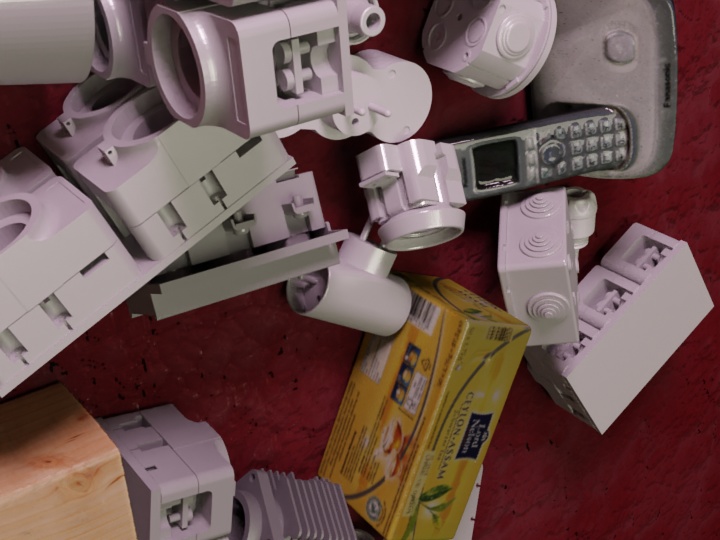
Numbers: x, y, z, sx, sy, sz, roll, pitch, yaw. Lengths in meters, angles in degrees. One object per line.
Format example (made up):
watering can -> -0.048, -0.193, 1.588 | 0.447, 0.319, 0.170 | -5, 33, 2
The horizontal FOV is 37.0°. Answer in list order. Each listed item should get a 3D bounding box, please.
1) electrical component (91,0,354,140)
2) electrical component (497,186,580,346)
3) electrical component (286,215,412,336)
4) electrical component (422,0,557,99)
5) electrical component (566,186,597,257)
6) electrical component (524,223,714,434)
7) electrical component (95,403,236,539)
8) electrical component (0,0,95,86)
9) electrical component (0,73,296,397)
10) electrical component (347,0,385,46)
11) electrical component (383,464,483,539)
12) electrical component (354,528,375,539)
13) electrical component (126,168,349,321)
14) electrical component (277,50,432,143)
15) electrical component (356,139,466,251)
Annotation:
electrical component -> -0.083, -0.137, 0.496 | 0.060, 0.186, 0.105 | -21, 121, -29
electrical component -> 0.132, -0.002, 0.784 | 0.048, 0.099, 0.099 | -5, 133, 15
electrical component -> 0.000, 0.000, 0.723 | 0.077, 0.044, 0.079 | 17, 100, -41
electrical component -> 0.082, -0.154, 0.689 | 0.051, 0.080, 0.080 | 13, 103, -35
electrical component -> 0.166, -0.032, 0.841 | 0.035, 0.035, 0.061 | -21, 125, -28
electrical component -> 0.213, 0.046, 0.896 | 0.150, 0.062, 0.089 | -46, 131, -10
electrical component -> -0.124, 0.172, 0.681 | 0.062, 0.089, 0.150 | -10, 117, -34
electrical component -> -0.167, -0.136, 0.491 | 0.060, 0.108, 0.108 | -14, 119, -25
electrical component -> -0.142, -0.037, 0.555 | 0.186, 0.105, 0.060 | -40, 130, -15
electrical component -> -0.010, -0.151, 0.630 | 0.043, 0.062, 0.043 | -17, 120, -30
electrical component -> 0.053, 0.186, 0.834 | 0.050, 0.056, 0.089 | 25, 71, -46
electrical component -> -0.007, 0.235, 0.832 | 0.045, 0.045, 0.055 | -23, 124, -27
electrical component -> -0.080, -0.018, 0.638 | 0.121, 0.079, 0.063 | -18, 99, -30
electrical component -> -0.011, -0.103, 0.645 | 0.138, 0.074, 0.052 | -3, 113, -37
electrical component -> 0.036, -0.047, 0.695 | 0.078, 0.058, 0.057 | 2, 71, -48
